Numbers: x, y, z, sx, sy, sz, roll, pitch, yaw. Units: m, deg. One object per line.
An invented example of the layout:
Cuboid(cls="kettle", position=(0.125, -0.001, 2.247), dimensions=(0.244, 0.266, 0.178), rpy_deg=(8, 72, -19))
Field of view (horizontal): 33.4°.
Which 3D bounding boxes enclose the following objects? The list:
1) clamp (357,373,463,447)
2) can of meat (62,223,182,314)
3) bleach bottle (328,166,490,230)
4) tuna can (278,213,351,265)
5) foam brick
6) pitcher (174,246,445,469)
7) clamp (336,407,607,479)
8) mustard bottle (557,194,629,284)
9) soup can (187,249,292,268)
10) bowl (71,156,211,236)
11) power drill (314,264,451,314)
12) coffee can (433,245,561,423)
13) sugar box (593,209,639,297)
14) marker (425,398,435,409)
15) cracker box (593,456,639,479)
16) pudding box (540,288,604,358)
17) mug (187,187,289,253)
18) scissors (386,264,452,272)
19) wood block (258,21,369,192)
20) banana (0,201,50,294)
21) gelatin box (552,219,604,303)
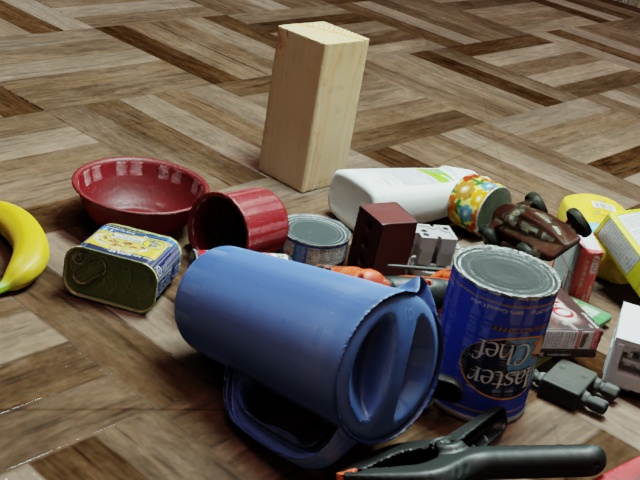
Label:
Cuboid(cls="clamp", position=(0.053, 0.124, 1.013), dimensions=(0.120, 0.039, 0.172), rpy_deg=(-10, 33, -19))
Cuboid(cls="can of meat", position=(-0.204, 0.026, 1.117), dimensions=(0.102, 0.057, 0.083), rpy_deg=(14, 24, 8))
Cuboid(cls="bleach bottle", position=(0.137, -0.059, 1.415), dimensions=(0.250, 0.068, 0.103), rpy_deg=(-7, 31, -36))
Cuboid(cls="tuna can", position=(-0.008, 0.002, 1.265), dimensions=(0.086, 0.034, 0.086), rpy_deg=(8, 25, -4))
Cuboid(cls="foam brick", position=(0.073, 0.002, 1.243), dimensions=(0.051, 0.078, 0.053), rpy_deg=(-3, 29, -29))
Cuboid(cls="pitcher", position=(-0.025, 0.090, 0.952), dimensions=(0.148, 0.145, 0.243), rpy_deg=(-18, 24, -41))
Cuboid(cls="clamp", position=(0.116, 0.184, 0.880), dimensions=(0.209, 0.036, 0.165), rpy_deg=(-10, 6, -27))
Cuboid(cls="mustard bottle", position=(0.368, 0.004, 1.367), dimensions=(0.096, 0.058, 0.191), rpy_deg=(15, 25, -6))
Cuboid(cls="soup can", position=(-0.084, 0.046, 1.107), dimensions=(0.102, 0.068, 0.068), rpy_deg=(3, 26, -16))
Cuboid(cls="bowl", position=(-0.212, -0.043, 1.257), dimensions=(0.162, 0.055, 0.162), rpy_deg=(8, 25, -4))
Cuboid(cls="power drill", position=(0.071, 0.055, 1.115), dimensions=(0.187, 0.057, 0.185), rpy_deg=(1, 1, -25))
Cuboid(cls="coffee can", position=(0.162, 0.090, 1.018), dimensions=(0.102, 0.140, 0.103), rpy_deg=(8, 25, -4))
Cuboid(cls="sugar box", position=(0.408, 0.041, 1.253), dimensions=(0.093, 0.048, 0.176), rpy_deg=(-7, 55, -31))
Cuboid(cls="marker", position=(0.074, 0.125, 1.054), dimensions=(0.020, 0.020, 0.121), rpy_deg=(-5, 29, -28))
Cuboid(cls="cracker box", position=(0.261, 0.248, 0.805), dimensions=(0.213, 0.072, 0.164), rpy_deg=(-13, 33, -38))
Cuboid(cls="pudding box", position=(0.234, 0.083, 1.139), dimensions=(0.090, 0.039, 0.113), rpy_deg=(2, 27, -18))
Cuboid(cls="mug", position=(-0.098, -0.012, 1.216), dimensions=(0.117, 0.093, 0.081), rpy_deg=(-17, 0, 39))
Cuboid(cls="scissors", position=(0.160, 0.035, 1.237), dimensions=(0.201, 0.016, 0.096), rpy_deg=(7, 4, -13))
Cuboid(cls="wood block", position=(-0.010, -0.181, 1.444), dimensions=(0.091, 0.206, 0.090), rpy_deg=(29, 31, 36))
Cuboid(cls="banana", position=(-0.328, 0.001, 1.146), dimensions=(0.069, 0.037, 0.198), rpy_deg=(2, 26, -21))
Cuboid(cls="gelatin box", position=(0.309, 0.026, 1.283), dimensions=(0.030, 0.073, 0.089), rpy_deg=(8, 25, -5))
